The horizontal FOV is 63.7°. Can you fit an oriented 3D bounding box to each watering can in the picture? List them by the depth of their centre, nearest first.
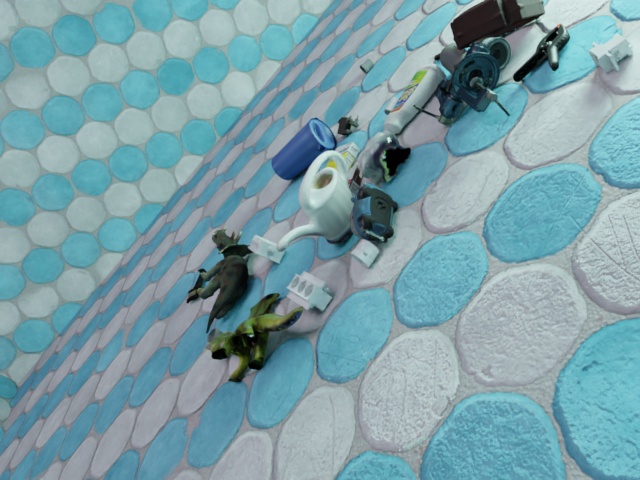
[{"bbox_3d":[0.004,-0.067,1.339,0.104,0.220,0.354,2,54,37],"label":"watering can"}]

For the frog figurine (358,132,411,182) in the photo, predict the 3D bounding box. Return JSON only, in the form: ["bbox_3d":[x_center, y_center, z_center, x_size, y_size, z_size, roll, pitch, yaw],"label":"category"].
[{"bbox_3d":[0.153,-0.237,1.444,0.161,0.122,0.137,24,95,51],"label":"frog figurine"}]

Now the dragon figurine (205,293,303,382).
[{"bbox_3d":[-0.168,0.220,1.366,0.405,0.121,0.248,-36,22,24],"label":"dragon figurine"}]
